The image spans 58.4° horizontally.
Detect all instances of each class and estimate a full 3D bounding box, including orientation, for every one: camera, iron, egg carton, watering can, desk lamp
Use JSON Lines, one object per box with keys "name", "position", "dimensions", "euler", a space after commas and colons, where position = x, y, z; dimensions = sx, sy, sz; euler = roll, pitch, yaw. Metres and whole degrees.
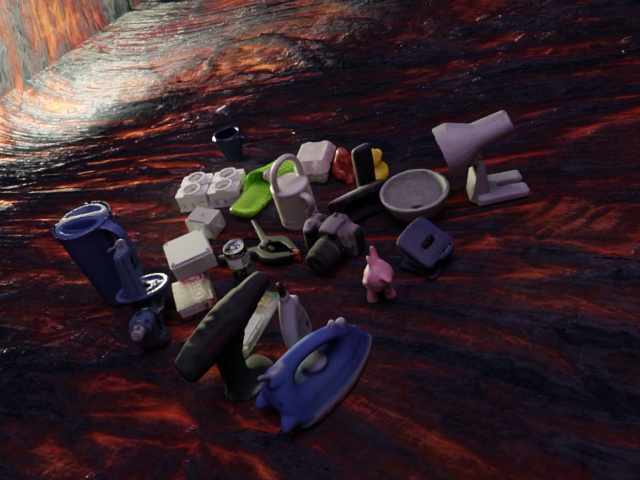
{"name": "camera", "position": [0.012, 0.005, 1.321], "dimensions": [0.142, 0.101, 0.137], "euler": [15, 49, 33]}
{"name": "iron", "position": [-0.006, 0.218, 1.045], "dimensions": [0.259, 0.142, 0.118], "euler": [-39, 44, -25]}
{"name": "egg carton", "position": [-0.014, -0.223, 1.622], "dimensions": [0.107, 0.069, 0.150], "euler": [-3, 41, 17]}
{"name": "watering can", "position": [-0.079, -0.128, 1.435], "dimensions": [0.172, 0.194, 0.101], "euler": [10, 46, 29]}
{"name": "desk lamp", "position": [0.373, -0.192, 1.337], "dimensions": [0.203, 0.214, 0.118], "euler": [-12, 39, 5]}

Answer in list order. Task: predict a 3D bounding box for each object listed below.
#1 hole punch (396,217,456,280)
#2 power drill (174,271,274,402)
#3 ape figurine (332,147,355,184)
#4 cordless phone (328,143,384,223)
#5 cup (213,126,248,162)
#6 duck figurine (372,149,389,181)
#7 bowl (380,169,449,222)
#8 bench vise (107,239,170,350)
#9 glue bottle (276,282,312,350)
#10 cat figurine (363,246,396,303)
{"name": "hole punch", "position": [0.232, 0.015, 1.240], "dimensions": [0.100, 0.091, 0.109], "euler": [21, 52, 37]}
{"name": "power drill", "position": [-0.156, 0.195, 1.071], "dimensions": [0.075, 0.209, 0.230], "euler": [22, 53, 37]}
{"name": "ape figurine", "position": [0.065, -0.209, 1.561], "dimensions": [0.078, 0.092, 0.075], "euler": [-36, 43, -22]}
{"name": "cordless phone", "position": [0.080, -0.143, 1.403], "dimensions": [0.148, 0.185, 0.094], "euler": [-28, 41, -13]}
{"name": "cup", "position": [-0.263, -0.290, 1.769], "dimensions": [0.117, 0.095, 0.092], "euler": [10, 46, 29]}
{"name": "duck figurine", "position": [0.139, -0.200, 1.529], "dimensions": [0.077, 0.086, 0.105], "euler": [13, 48, 31]}
{"name": "bowl", "position": [0.231, -0.095, 1.382], "dimensions": [0.167, 0.075, 0.167], "euler": [-10, 40, 8]}
{"name": "bench vise", "position": [-0.382, 0.114, 1.237], "dimensions": [0.121, 0.220, 0.206], "euler": [-27, 40, -12]}
{"name": "glue bottle", "position": [-0.057, 0.145, 1.124], "dimensions": [0.037, 0.173, 0.078], "euler": [0, 42, 20]}
{"name": "cat figurine", "position": [0.120, 0.067, 1.197], "dimensions": [0.067, 0.118, 0.127], "euler": [-12, 39, 6]}
